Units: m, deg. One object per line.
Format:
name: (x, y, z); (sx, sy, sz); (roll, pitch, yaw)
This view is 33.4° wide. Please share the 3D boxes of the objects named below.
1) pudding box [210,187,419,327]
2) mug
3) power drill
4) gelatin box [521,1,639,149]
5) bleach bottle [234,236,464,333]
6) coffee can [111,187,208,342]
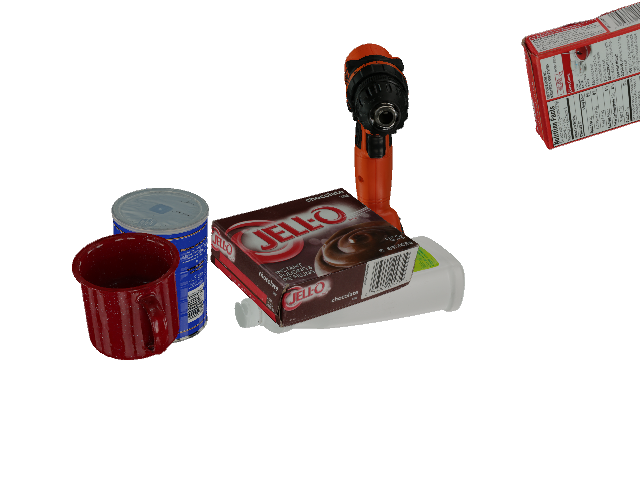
pudding box: (-0.005, 0.009, 0.722); (0.113, 0.039, 0.090); (-14, 37, -34)
mug: (-0.161, 0.056, 0.936); (0.093, 0.081, 0.117); (-20, 37, -28)
power drill: (0.050, -0.067, 0.934); (0.057, 0.188, 0.184); (0, 23, 0)
gelatin box: (0.180, -0.107, 0.693); (0.089, 0.073, 0.030); (-17, 38, 3)
bleach bottle: (0.029, 0.059, 1.181); (0.250, 0.068, 0.103); (-12, 32, -25)
coffee can: (-0.174, 0.027, 1.166); (0.103, 0.140, 0.103); (3, 27, -2)
